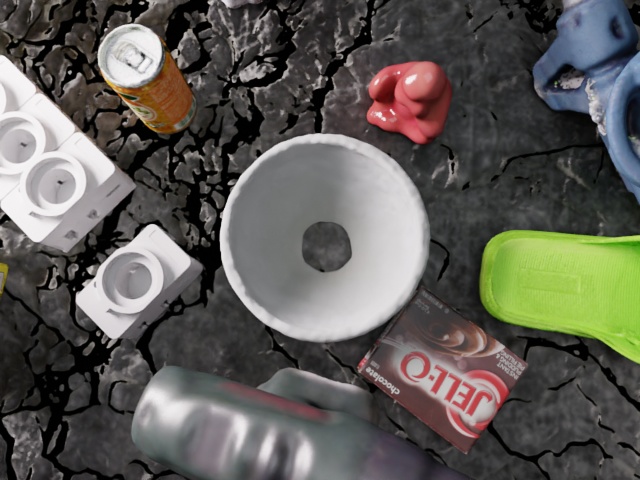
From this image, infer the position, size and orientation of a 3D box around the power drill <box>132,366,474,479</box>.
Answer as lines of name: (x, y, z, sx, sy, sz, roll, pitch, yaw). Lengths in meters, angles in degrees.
power drill: (0.001, 0.140, 0.392, 0.229, 0.208, 0.076, 15, 81, 3)

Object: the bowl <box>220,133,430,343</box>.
bowl: (0.004, 0.002, 0.482, 0.167, 0.075, 0.167, 0, 81, 1)

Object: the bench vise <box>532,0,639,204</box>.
bench vise: (0.248, -0.121, 0.427, 0.207, 0.220, 0.121, 40, 83, 7)

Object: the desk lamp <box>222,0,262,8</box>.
desk lamp: (-0.070, -0.284, 0.459, 0.203, 0.213, 0.118, 43, 84, 7)

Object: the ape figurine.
ape figurine: (0.083, -0.125, 0.493, 0.076, 0.092, 0.078, -26, 81, -4)
